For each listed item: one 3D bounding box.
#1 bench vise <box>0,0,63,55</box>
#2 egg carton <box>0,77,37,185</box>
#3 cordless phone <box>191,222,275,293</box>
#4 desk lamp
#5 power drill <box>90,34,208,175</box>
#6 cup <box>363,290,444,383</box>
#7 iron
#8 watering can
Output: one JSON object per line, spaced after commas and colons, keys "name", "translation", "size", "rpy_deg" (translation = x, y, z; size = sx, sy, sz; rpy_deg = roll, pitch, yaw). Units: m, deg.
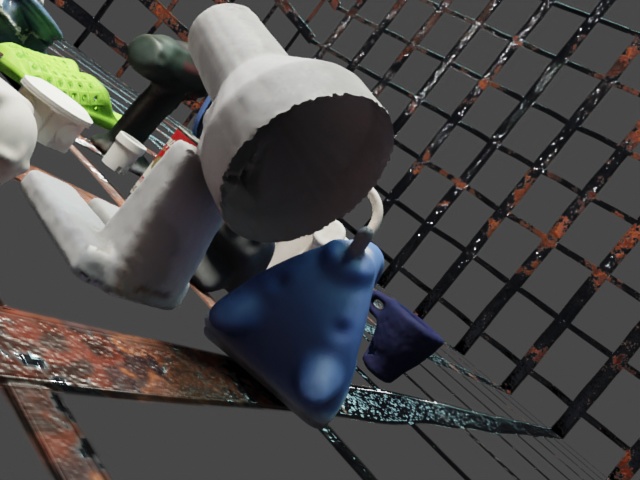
{"name": "bench vise", "translation": [-0.439, -0.374, 0.854], "size": [0.121, 0.219, 0.207], "rpy_deg": [38, 3, -2]}
{"name": "egg carton", "translation": [-0.246, -0.091, 0.338], "size": [0.150, 0.069, 0.107], "rpy_deg": [39, 3, 2]}
{"name": "cordless phone", "translation": [-0.084, -0.052, 0.573], "size": [0.147, 0.185, 0.094], "rpy_deg": [38, 3, 2]}
{"name": "desk lamp", "translation": [-0.081, -0.056, 0.400], "size": [0.202, 0.213, 0.118], "rpy_deg": [40, 3, 34]}
{"name": "power drill", "translation": [-0.228, -0.199, 0.844], "size": [0.075, 0.208, 0.230], "rpy_deg": [39, 3, 13]}
{"name": "cup", "translation": [0.091, 0.132, 0.763], "size": [0.117, 0.095, 0.092], "rpy_deg": [39, 3, 19]}
{"name": "iron", "translation": [0.009, 0.056, 0.487], "size": [0.118, 0.141, 0.259], "rpy_deg": [39, 3, 10]}
{"name": "watering can", "translation": [0.009, 0.004, 0.758], "size": [0.101, 0.194, 0.172], "rpy_deg": [37, 3, -20]}
